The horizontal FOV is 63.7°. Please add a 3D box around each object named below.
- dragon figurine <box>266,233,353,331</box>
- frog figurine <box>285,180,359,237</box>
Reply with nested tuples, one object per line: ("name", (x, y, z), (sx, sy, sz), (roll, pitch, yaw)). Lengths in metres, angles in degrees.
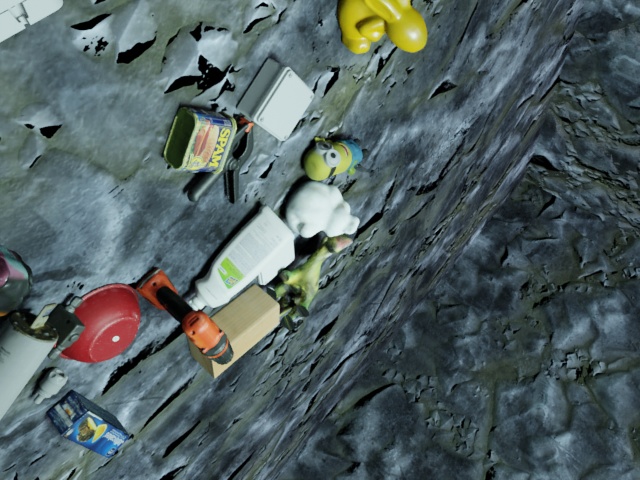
("dragon figurine", (-0.037, 0.097, 1.337), (0.247, 0.122, 0.403), (-50, -177, -38))
("frog figurine", (0.004, -0.059, 1.167), (0.139, 0.161, 0.120), (-47, 151, -16))
